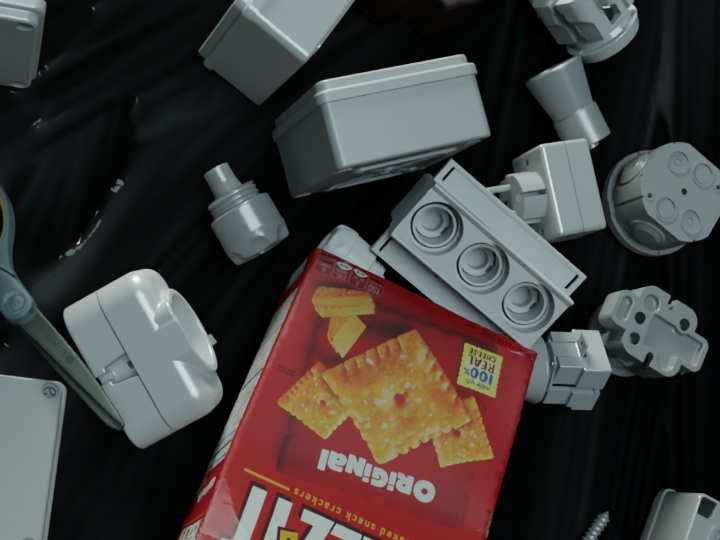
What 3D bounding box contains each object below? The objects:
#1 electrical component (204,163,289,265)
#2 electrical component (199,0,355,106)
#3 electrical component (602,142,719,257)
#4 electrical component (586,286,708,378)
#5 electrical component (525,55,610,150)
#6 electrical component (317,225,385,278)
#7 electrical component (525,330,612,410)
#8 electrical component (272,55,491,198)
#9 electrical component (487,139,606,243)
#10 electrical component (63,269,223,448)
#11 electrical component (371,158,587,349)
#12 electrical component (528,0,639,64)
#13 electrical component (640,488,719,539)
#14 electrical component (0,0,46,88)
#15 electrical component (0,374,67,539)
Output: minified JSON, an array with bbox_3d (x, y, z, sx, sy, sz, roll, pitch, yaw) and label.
[{"bbox_3d":[-0.078,-0.038,0.693,0.043,0.043,0.062,-31,91,-21],"label":"electrical component"},{"bbox_3d":[-0.042,-0.173,0.692,0.056,0.109,0.108,38,71,-13],"label":"electrical component"},{"bbox_3d":[0.225,-0.053,0.797,0.080,0.051,0.080,3,80,-19],"label":"electrical component"},{"bbox_3d":[0.199,0.046,0.768,0.078,0.057,0.058,31,73,-12],"label":"electrical component"},{"bbox_3d":[0.155,-0.119,0.789,0.044,0.044,0.065,-31,97,-21],"label":"electrical component"},{"bbox_3d":[0.000,0.000,0.719,0.061,0.035,0.035,41,71,-12],"label":"electrical component"},{"bbox_3d":[0.137,0.069,0.745,0.055,0.066,0.048,3,45,-11],"label":"electrical component"},{"bbox_3d":[0.011,-0.091,0.698,0.109,0.109,0.056,-15,89,-21],"label":"electrical component"},{"bbox_3d":[0.124,-0.052,0.763,0.077,0.047,0.065,-10,85,-19],"label":"electrical component"},{"bbox_3d":[-0.126,0.050,0.646,0.059,0.053,0.095,-29,92,3],"label":"electrical component"},{"bbox_3d":[0.078,-0.008,0.723,0.121,0.063,0.078,40,100,-12],"label":"electrical component"},{"bbox_3d":[0.168,-0.190,0.790,0.057,0.078,0.058,48,68,-29],"label":"electrical component"},{"bbox_3d":[0.249,0.226,0.757,0.109,0.056,0.108,29,73,-13],"label":"electrical component"},{"bbox_3d":[-0.239,-0.156,0.621,0.109,0.109,0.056,7,77,-18],"label":"electrical component"},{"bbox_3d":[-0.226,0.113,0.595,0.109,0.056,0.108,10,59,-18],"label":"electrical component"}]
